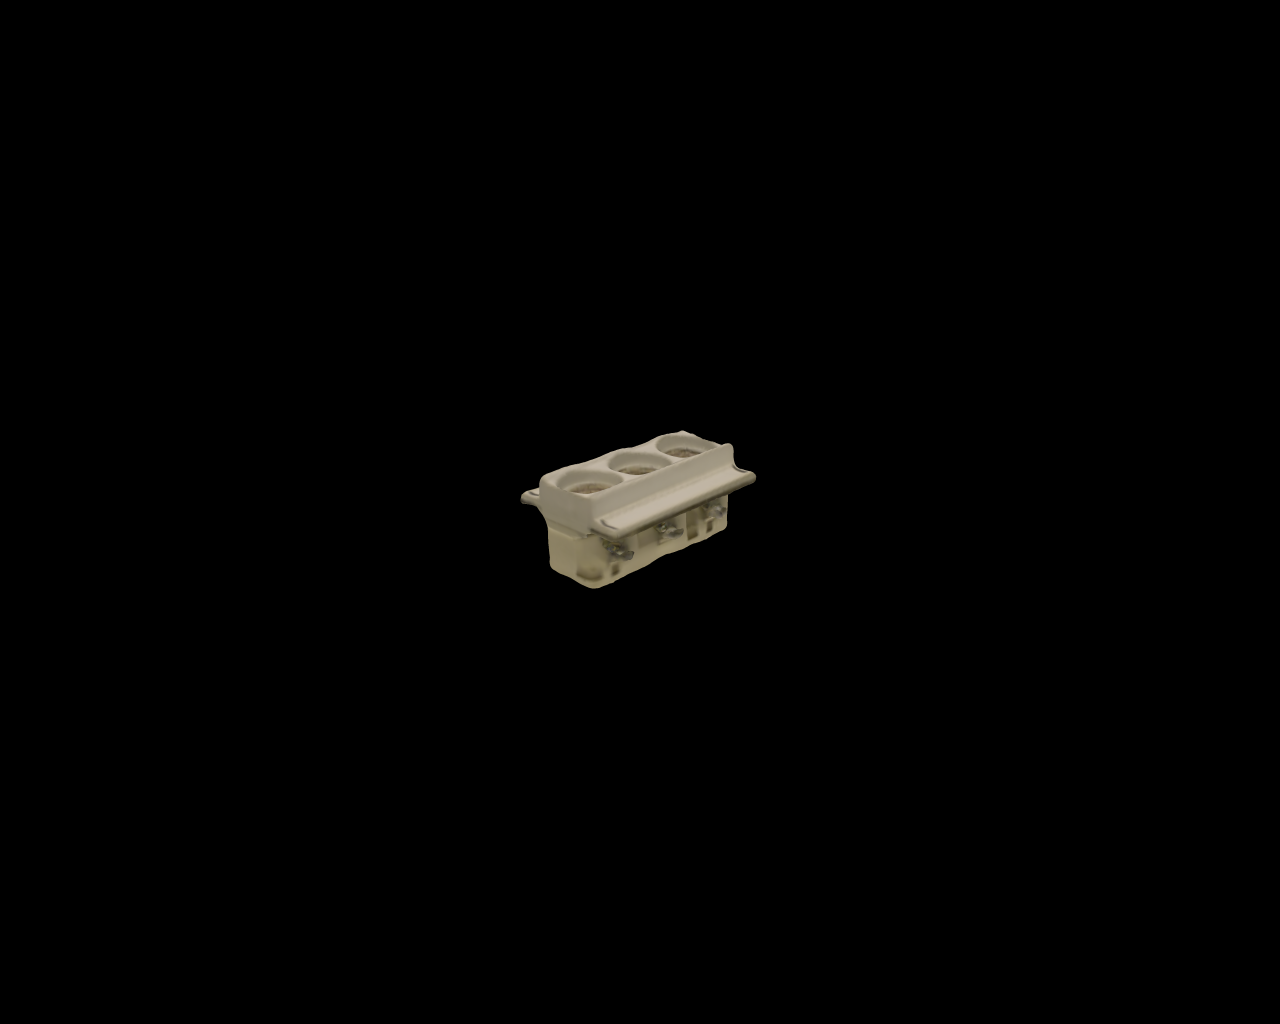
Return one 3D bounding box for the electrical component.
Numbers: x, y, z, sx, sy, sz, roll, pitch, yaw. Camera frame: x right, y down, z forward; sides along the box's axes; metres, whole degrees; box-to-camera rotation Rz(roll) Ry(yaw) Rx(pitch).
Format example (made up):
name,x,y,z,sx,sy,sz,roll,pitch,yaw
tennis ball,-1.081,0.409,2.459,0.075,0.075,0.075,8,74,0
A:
name,x,y,z,sx,sy,sz,roll,pitch,yaw
electrical component,0.001,-0.003,0.650,0.079,0.063,0.121,22,32,40
